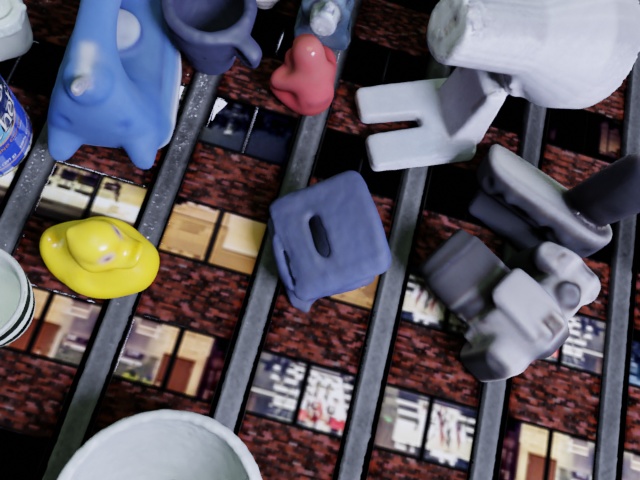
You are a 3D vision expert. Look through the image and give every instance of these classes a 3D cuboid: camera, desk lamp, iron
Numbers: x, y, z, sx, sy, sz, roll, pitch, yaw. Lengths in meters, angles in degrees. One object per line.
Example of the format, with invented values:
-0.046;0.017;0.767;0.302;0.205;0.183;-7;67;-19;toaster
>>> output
0.175;0.043;0.551;0.143;0.100;0.137;-41;83;-18;camera
0.158;-0.158;0.551;0.203;0.213;0.118;-10;75;-12;desk lamp
-0.197;-0.205;0.547;0.119;0.141;0.258;4;72;-7;iron

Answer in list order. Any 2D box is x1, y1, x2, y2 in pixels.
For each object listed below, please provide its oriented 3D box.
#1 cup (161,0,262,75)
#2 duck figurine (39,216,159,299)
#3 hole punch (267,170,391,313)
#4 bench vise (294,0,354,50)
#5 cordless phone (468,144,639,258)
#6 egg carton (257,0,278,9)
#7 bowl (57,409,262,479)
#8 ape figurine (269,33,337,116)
-0.102;-0.205;0.587;0.092;0.095;0.117;-42;83;-18;cup
-0.201;0.007;0.510;0.104;0.086;0.077;15;71;-4;duck figurine
0.005;0.002;0.542;0.101;0.091;0.108;-15;76;-13;hole punch
0.035;-0.313;0.576;0.121;0.219;0.207;-6;74;-10;bench vise
0.237;-0.058;0.548;0.147;0.185;0.094;32;71;2;cordless phone
-0.101;-0.323;0.637;0.150;0.069;0.107;16;71;-4;egg carton
-0.127;0.223;0.461;0.167;0.074;0.167;3;73;-8;bowl
-0.014;-0.178;0.594;0.078;0.092;0.076;-15;76;-13;ape figurine
